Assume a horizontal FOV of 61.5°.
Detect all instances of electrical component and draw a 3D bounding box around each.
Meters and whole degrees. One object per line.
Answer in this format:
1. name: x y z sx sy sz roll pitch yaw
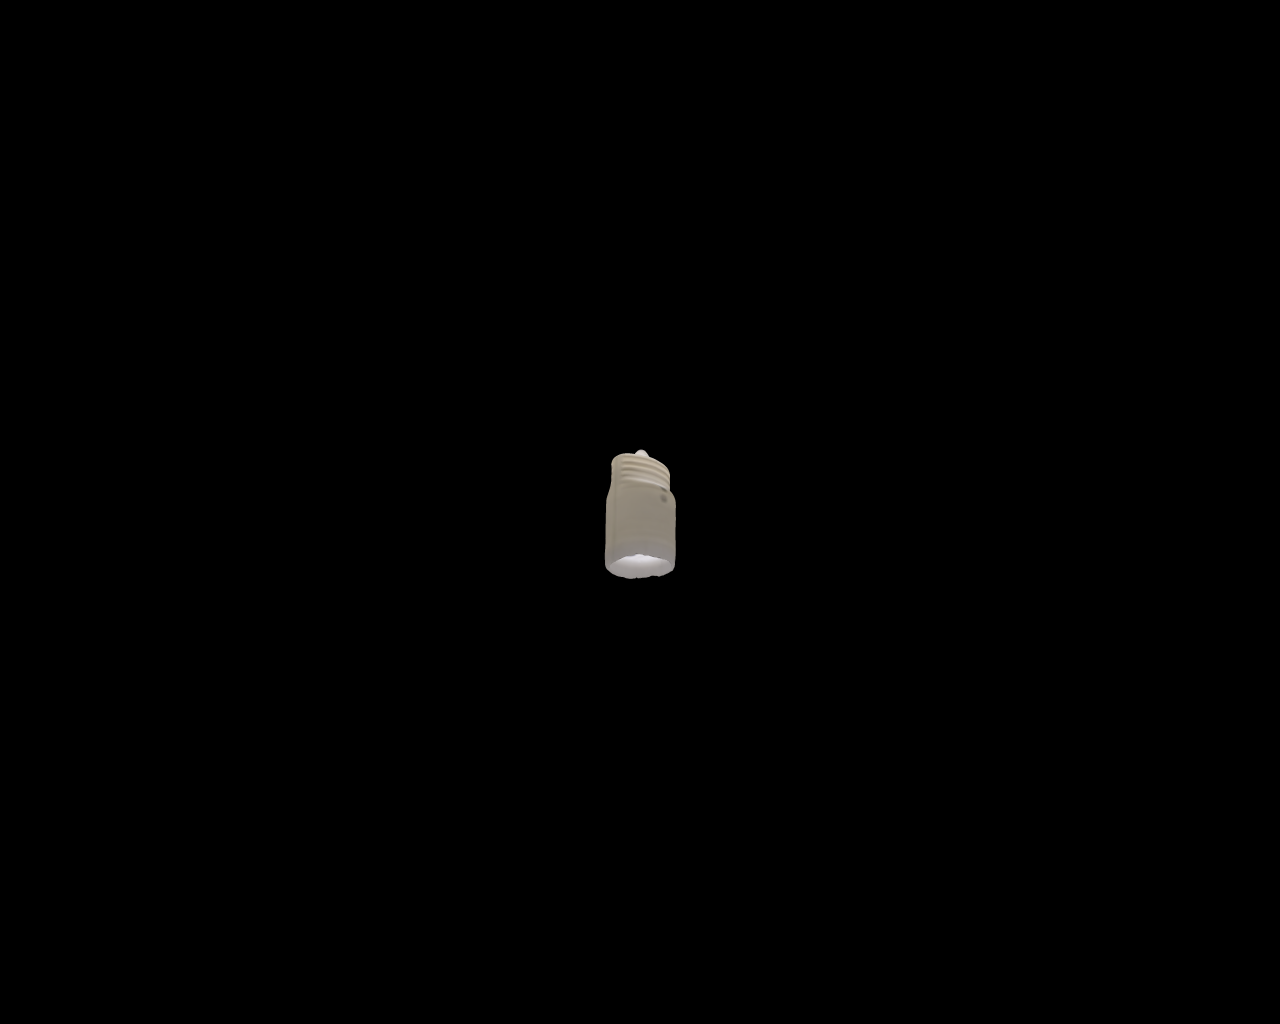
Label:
1. electrical component: 0.001 -0.003 0.650 0.043 0.081 0.043 0 -23 0
